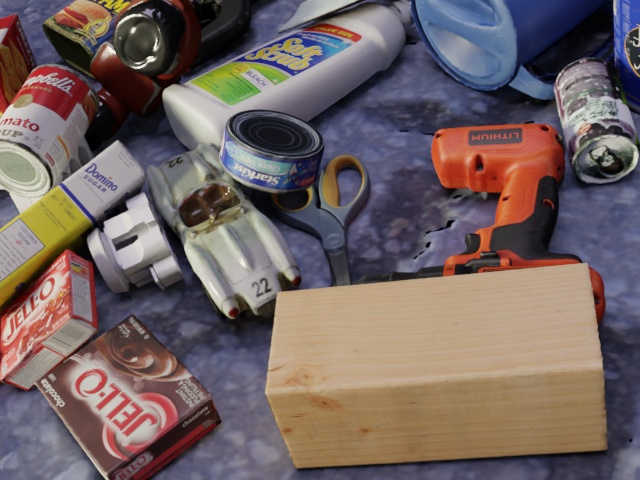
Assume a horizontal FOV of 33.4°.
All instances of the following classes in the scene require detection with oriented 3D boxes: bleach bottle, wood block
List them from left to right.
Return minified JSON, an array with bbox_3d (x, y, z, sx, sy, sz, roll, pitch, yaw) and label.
[{"bbox_3d":[-0.017,-0.160,0.999,0.250,0.068,0.103,-35,46,-21],"label":"bleach bottle"},{"bbox_3d":[0.078,0.085,0.701,0.206,0.090,0.090,-6,44,11],"label":"wood block"}]

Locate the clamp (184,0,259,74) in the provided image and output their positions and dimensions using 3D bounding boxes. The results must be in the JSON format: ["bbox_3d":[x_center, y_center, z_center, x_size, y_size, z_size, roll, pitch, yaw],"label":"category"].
[{"bbox_3d":[-0.116,-0.255,1.141,0.165,0.036,0.209,10,50,26],"label":"clamp"}]

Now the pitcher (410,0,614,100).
[{"bbox_3d":[0.216,-0.240,0.974,0.242,0.149,0.145,-34,31,-22],"label":"pitcher"}]

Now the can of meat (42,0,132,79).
[{"bbox_3d":[-0.232,-0.222,1.130,0.083,0.057,0.102,-41,48,-20],"label":"can of meat"}]

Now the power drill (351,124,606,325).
[{"bbox_3d":[0.117,-0.006,0.806,0.184,0.057,0.187,0,48,11],"label":"power drill"}]

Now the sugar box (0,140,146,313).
[{"bbox_3d":[-0.224,-0.003,0.880,0.176,0.093,0.048,-40,89,-24],"label":"sugar box"}]

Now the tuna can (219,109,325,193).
[{"bbox_3d":[-0.040,-0.076,0.891,0.086,0.034,0.086,11,32,-7],"label":"tuna can"}]

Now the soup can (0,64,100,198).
[{"bbox_3d":[-0.242,-0.095,0.925,0.069,0.068,0.102,3,48,19],"label":"soup can"}]

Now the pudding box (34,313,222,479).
[{"bbox_3d":[-0.139,0.117,0.770,0.090,0.039,0.114,-36,47,-19],"label":"pudding box"}]

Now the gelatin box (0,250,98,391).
[{"bbox_3d":[-0.212,0.062,0.827,0.089,0.030,0.073,-39,41,22],"label":"gelatin box"}]

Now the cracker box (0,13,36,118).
[{"bbox_3d":[-0.374,-0.147,1.048,0.164,0.072,0.214,-17,25,-1],"label":"cracker box"}]

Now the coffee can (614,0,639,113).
[{"bbox_3d":[0.292,-0.185,0.871,0.103,0.140,0.103,-9,44,8],"label":"coffee can"}]

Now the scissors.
[{"bbox_3d":[-0.006,0.001,0.864,0.096,0.016,0.201,-3,44,16],"label":"scissors"}]
